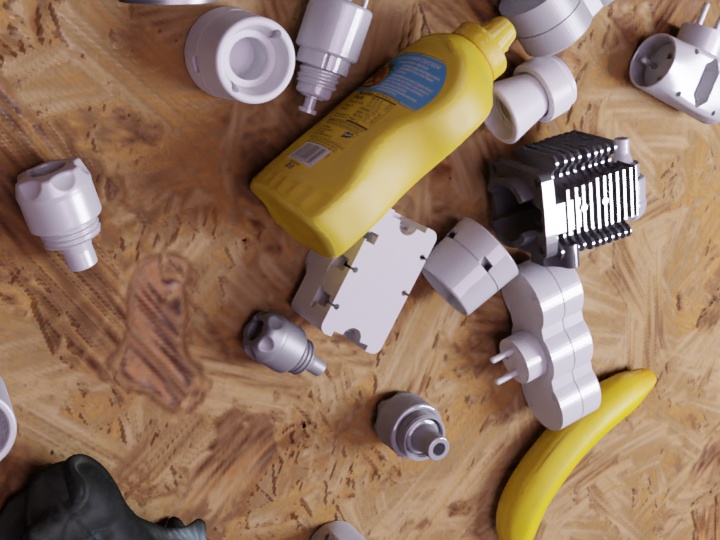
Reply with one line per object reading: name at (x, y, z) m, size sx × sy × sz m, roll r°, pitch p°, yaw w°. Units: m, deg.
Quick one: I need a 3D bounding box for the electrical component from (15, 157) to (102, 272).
electrical component at (-0.169, -0.030, 0.617) m, size 0.043 × 0.043 × 0.062 m, roll -24°, pitch 117°, yaw -20°

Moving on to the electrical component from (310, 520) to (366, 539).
electrical component at (-0.009, 0.233, 0.769) m, size 0.044 × 0.077 × 0.079 m, roll 13°, pitch 100°, yaw -31°

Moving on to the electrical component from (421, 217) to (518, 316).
electrical component at (0.075, -0.001, 0.754) m, size 0.047 × 0.055 × 0.055 m, roll -43°, pitch 121°, yaw -6°

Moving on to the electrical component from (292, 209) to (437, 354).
electrical component at (0.000, 0.000, 0.711) m, size 0.050 × 0.056 × 0.089 m, roll 25°, pitch 93°, yaw -32°

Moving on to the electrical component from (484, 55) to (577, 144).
electrical component at (0.115, -0.119, 0.743) m, size 0.055 × 0.045 × 0.045 m, roll -31°, pitch 118°, yaw -17°

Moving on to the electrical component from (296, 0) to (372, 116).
electrical component at (-0.021, -0.135, 0.666) m, size 0.040 × 0.040 × 0.078 m, roll 14°, pitch 99°, yaw -31°

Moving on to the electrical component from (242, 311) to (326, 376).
electrical component at (-0.047, 0.053, 0.715) m, size 0.061 × 0.035 × 0.035 m, roll 35°, pitch 88°, yaw -35°

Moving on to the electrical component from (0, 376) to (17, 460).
electrical component at (-0.228, 0.085, 0.619) m, size 0.055 × 0.047 × 0.055 m, roll -9°, pitch 110°, yaw -26°

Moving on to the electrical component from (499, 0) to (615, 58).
electrical component at (0.145, -0.216, 0.723) m, size 0.138 × 0.052 × 0.073 m, roll -46°, pitch 121°, yaw -9°

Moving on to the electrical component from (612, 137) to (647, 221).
electrical component at (0.198, -0.069, 0.810) m, size 0.035 × 0.035 × 0.061 m, roll -14°, pitch 110°, yaw -24°

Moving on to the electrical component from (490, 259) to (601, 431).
electrical component at (0.130, 0.061, 0.804) m, size 0.074 × 0.052 × 0.138 m, roll -24°, pitch 116°, yaw -20°

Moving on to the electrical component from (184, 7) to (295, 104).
electrical component at (-0.070, -0.126, 0.637) m, size 0.055 × 0.047 × 0.055 m, roll -9°, pitch 110°, yaw -26°

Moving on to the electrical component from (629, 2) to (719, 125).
electrical component at (0.251, -0.159, 0.805) m, size 0.077 × 0.043 × 0.079 m, roll 19°, pitch 95°, yaw -32°

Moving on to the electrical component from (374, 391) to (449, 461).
electrical component at (0.040, 0.115, 0.766) m, size 0.043 × 0.062 × 0.043 m, roll -9°, pitch 110°, yaw -26°
